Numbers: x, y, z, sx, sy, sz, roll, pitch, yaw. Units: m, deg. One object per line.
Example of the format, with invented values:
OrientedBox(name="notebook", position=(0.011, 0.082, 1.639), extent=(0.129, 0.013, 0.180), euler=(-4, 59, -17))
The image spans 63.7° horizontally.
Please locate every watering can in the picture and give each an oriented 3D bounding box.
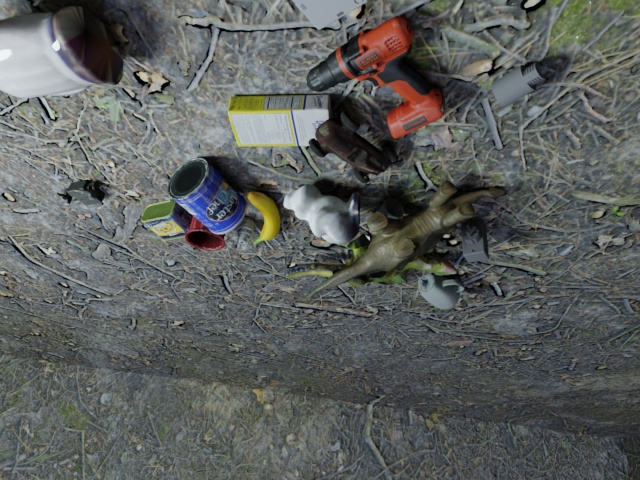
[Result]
OrientedBox(name="watering can", position=(-0.433, -0.275, 0.733), extent=(0.224, 0.104, 0.347), euler=(-8, -3, 10))

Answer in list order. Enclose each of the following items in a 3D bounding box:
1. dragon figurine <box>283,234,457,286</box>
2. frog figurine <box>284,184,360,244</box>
OrientedBox(name="dragon figurine", position=(0.136, 0.084, 1.310), extent=(0.408, 0.124, 0.239), euler=(-10, -26, 26))
OrientedBox(name="frog figurine", position=(0.003, -0.054, 1.067), extent=(0.159, 0.120, 0.140), euler=(0, 33, 7))
